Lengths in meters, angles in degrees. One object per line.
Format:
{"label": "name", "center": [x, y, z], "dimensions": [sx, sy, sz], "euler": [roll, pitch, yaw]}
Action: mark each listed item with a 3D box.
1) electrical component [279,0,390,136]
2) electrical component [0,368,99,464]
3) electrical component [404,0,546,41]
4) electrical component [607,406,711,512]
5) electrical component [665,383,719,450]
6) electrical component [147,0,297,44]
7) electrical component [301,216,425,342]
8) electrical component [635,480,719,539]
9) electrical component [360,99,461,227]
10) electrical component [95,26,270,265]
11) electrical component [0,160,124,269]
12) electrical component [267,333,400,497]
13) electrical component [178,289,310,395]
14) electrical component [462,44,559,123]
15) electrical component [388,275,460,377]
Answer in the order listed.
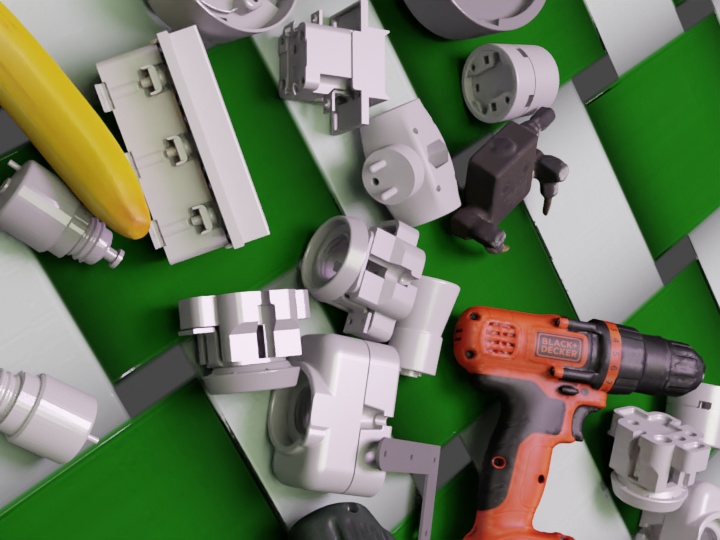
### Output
{"label": "electrical component", "center": [-0.018, -0.131, 0.693], "dimensions": [0.064, 0.042, 0.081], "euler": [2, 84, -29]}
{"label": "electrical component", "center": [-0.178, 0.073, 0.572], "dimensions": [0.078, 0.040, 0.040], "euler": [32, 70, -27]}
{"label": "electrical component", "center": [0.073, -0.212, 0.747], "dimensions": [0.108, 0.060, 0.108], "euler": [3, 85, -33]}
{"label": "electrical component", "center": [0.222, 0.145, 0.812], "dimensions": [0.058, 0.078, 0.057], "euler": [-5, 110, -34]}
{"label": "electrical component", "center": [0.270, 0.115, 0.855], "dimensions": [0.055, 0.055, 0.047], "euler": [16, 81, -31]}
{"label": "electrical component", "center": [-0.083, -0.184, 0.641], "dimensions": [0.099, 0.064, 0.099], "euler": [3, 84, -33]}
{"label": "electrical component", "center": [0.000, 0.000, 0.685], "dimensions": [0.057, 0.058, 0.078], "euler": [26, 73, -32]}
{"label": "electrical component", "center": [0.254, 0.213, 0.833], "dimensions": [0.054, 0.059, 0.095], "euler": [28, 71, -28]}
{"label": "electrical component", "center": [0.026, -0.065, 0.704], "dimensions": [0.079, 0.043, 0.077], "euler": [-37, 106, -59]}
{"label": "electrical component", "center": [-0.102, -0.069, 0.615], "dimensions": [0.063, 0.078, 0.121], "euler": [-20, 98, -3]}
{"label": "electrical component", "center": [-0.165, -0.026, 0.589], "dimensions": [0.078, 0.040, 0.040], "euler": [36, 68, -26]}
{"label": "electrical component", "center": [-0.018, 0.089, 0.667], "dimensions": [0.059, 0.054, 0.095], "euler": [14, 78, -32]}
{"label": "electrical component", "center": [-0.066, 0.043, 0.638], "dimensions": [0.078, 0.058, 0.057], "euler": [-3, 85, -33]}
{"label": "electrical component", "center": [0.109, -0.134, 0.769], "dimensions": [0.047, 0.055, 0.055], "euler": [-12, 93, -37]}
{"label": "electrical component", "center": [0.039, 0.039, 0.717], "dimensions": [0.044, 0.044, 0.065], "euler": [16, 82, -31]}
